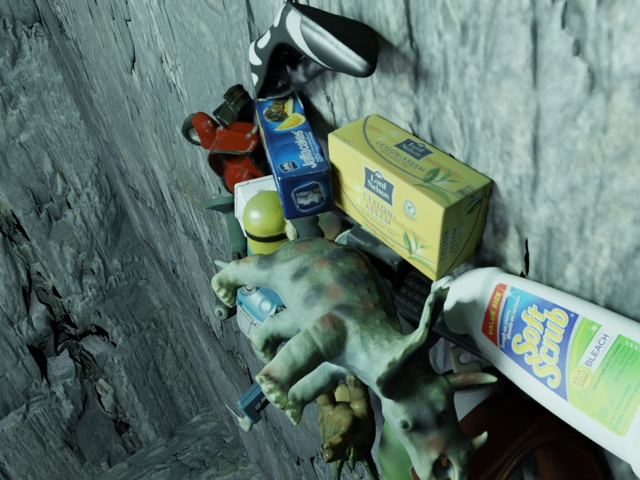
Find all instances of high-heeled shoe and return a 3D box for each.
[{"bbox_3d":[-0.021,-0.177,0.576,0.249,0.086,0.145,-118,39,-47],"label":"high-heeled shoe"}]

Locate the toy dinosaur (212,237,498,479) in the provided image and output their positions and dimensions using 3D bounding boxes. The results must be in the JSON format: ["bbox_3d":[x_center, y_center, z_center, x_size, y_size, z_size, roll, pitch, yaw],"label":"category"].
[{"bbox_3d":[0.007,0.065,0.562,0.405,0.192,0.131,50,168,49],"label":"toy dinosaur"}]

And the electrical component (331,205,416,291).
[{"bbox_3d":[0.064,-0.004,0.619,0.119,0.075,0.047,29,143,29],"label":"electrical component"}]

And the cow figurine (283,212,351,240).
[{"bbox_3d":[0.000,-0.001,0.743,0.068,0.098,0.167,31,143,39],"label":"cow figurine"}]

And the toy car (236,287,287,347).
[{"bbox_3d":[-0.081,0.124,0.894,0.162,0.103,0.109,40,-167,32],"label":"toy car"}]

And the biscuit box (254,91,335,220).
[{"bbox_3d":[-0.035,-0.109,0.651,0.203,0.059,0.062,-111,11,-49],"label":"biscuit box"}]

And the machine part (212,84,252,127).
[{"bbox_3d":[-0.145,-0.203,0.887,0.084,0.039,0.139,65,158,6],"label":"machine part"}]

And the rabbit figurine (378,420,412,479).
[{"bbox_3d":[0.176,0.283,0.723,0.170,0.121,0.158,12,123,37],"label":"rabbit figurine"}]

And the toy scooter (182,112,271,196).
[{"bbox_3d":[-0.121,-0.133,0.845,0.135,0.075,0.183,-1,144,36],"label":"toy scooter"}]

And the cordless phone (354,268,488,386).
[{"bbox_3d":[0.108,0.111,0.589,0.184,0.146,0.088,22,144,55],"label":"cordless phone"}]

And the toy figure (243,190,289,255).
[{"bbox_3d":[-0.074,-0.001,0.812,0.082,0.089,0.180,64,156,25],"label":"toy figure"}]

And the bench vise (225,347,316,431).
[{"bbox_3d":[-0.074,0.246,1.008,0.129,0.240,0.223,21,150,51],"label":"bench vise"}]

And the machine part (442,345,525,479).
[{"bbox_3d":[0.185,0.236,0.614,0.079,0.079,0.243,-3,103,64],"label":"machine part"}]

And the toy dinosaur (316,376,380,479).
[{"bbox_3d":[0.041,0.282,0.861,0.471,0.105,0.198,20,-116,-82],"label":"toy dinosaur"}]

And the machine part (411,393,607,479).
[{"bbox_3d":[0.193,0.273,0.524,0.087,0.201,0.200,-4,112,62],"label":"machine part"}]

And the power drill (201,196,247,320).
[{"bbox_3d":[-0.152,0.020,0.986,0.232,0.086,0.207,-29,-78,-71],"label":"power drill"}]

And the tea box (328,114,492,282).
[{"bbox_3d":[0.085,-0.049,0.556,0.170,0.068,0.098,41,150,40],"label":"tea box"}]
